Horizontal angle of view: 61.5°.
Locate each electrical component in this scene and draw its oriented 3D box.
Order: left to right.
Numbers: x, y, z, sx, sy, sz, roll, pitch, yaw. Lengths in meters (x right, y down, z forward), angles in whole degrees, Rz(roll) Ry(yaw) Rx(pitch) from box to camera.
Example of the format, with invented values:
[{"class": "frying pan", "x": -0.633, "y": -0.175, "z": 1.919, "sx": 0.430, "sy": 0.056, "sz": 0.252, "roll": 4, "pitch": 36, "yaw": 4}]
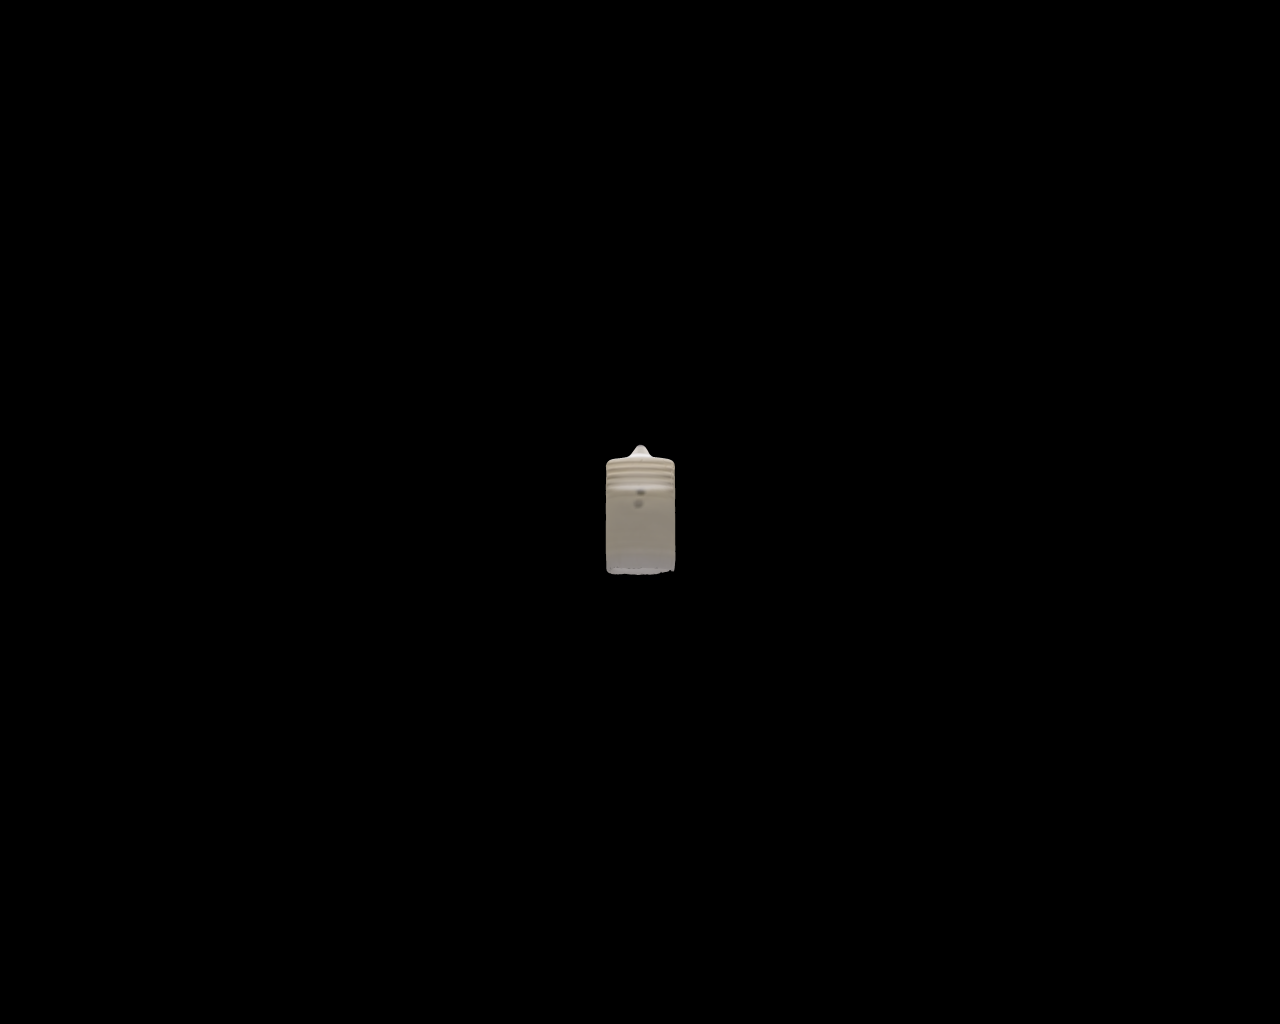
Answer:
[{"class": "electrical component", "x": 0.001, "y": -0.003, "z": 0.650, "sx": 0.043, "sy": 0.081, "sz": 0.043, "roll": 0, "pitch": -9, "yaw": 0}]
